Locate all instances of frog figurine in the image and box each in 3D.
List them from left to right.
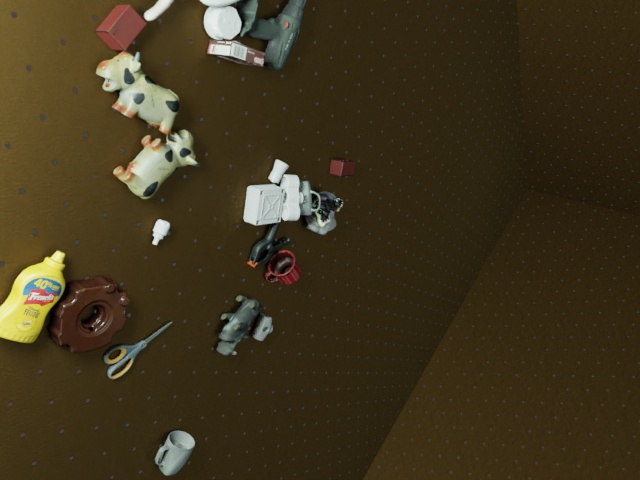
[{"bbox_3d":[0.005,-0.088,1.741,0.157,0.122,0.139,117,-6,-75],"label":"frog figurine"}]

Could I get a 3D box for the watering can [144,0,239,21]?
[{"bbox_3d":[-0.257,-0.616,1.117,0.353,0.105,0.219,-39,133,-35],"label":"watering can"}]
